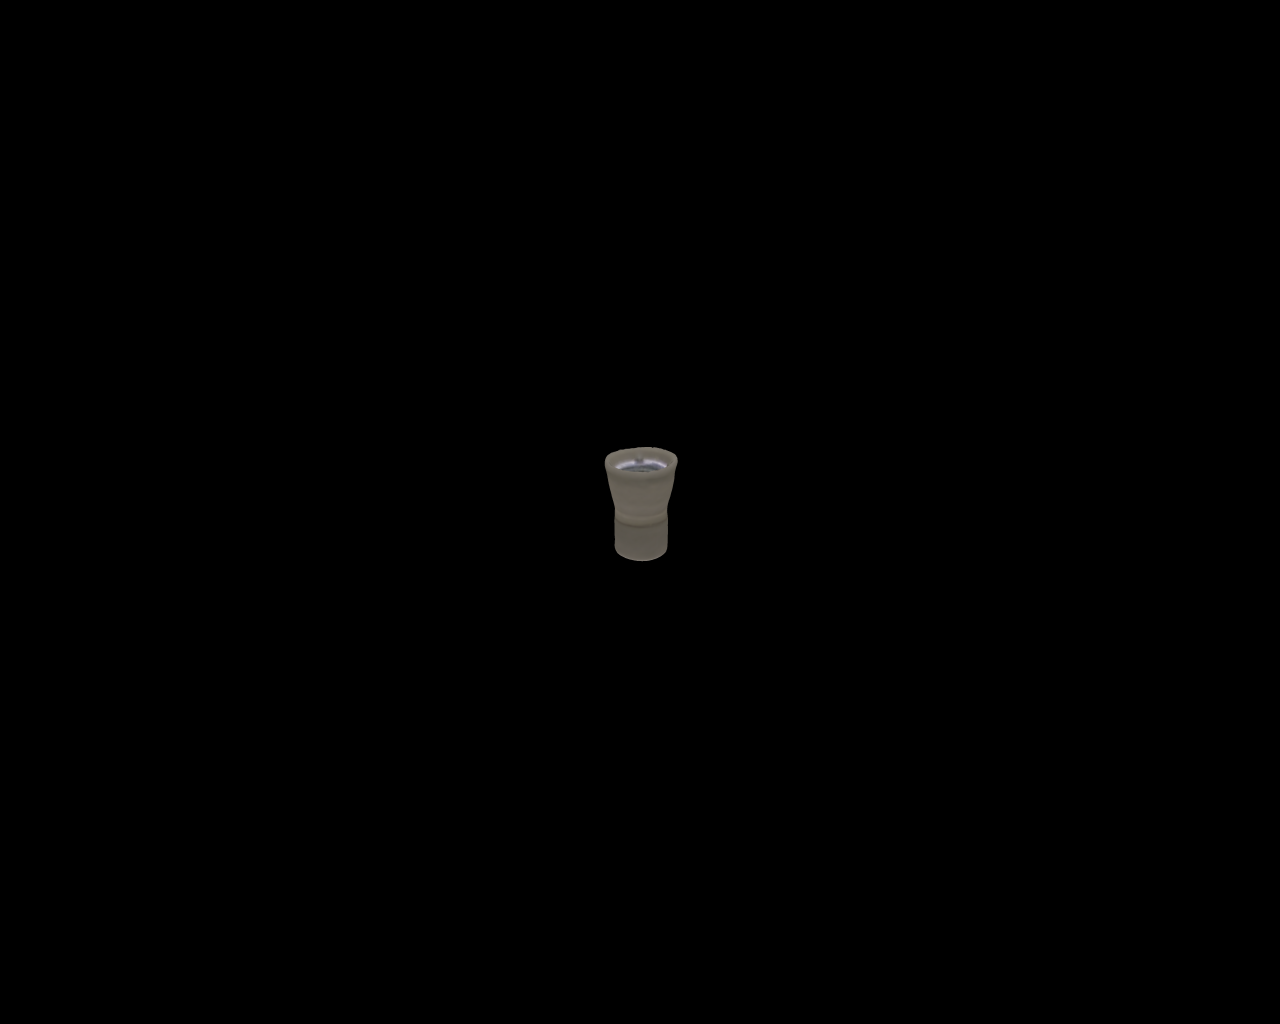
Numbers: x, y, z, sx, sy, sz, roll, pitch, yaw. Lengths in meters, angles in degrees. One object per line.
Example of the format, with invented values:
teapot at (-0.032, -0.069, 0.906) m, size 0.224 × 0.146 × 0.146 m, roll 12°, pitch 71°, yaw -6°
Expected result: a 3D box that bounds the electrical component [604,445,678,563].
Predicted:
electrical component at (0.001, -0.003, 0.650) m, size 0.044 × 0.065 × 0.044 m, roll 0°, pitch 25°, yaw 0°
